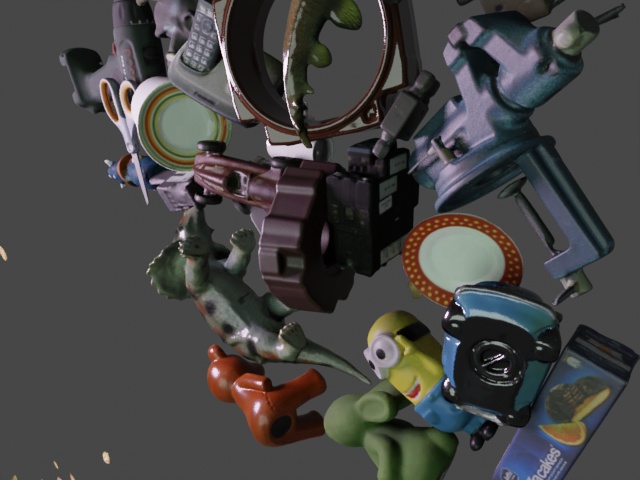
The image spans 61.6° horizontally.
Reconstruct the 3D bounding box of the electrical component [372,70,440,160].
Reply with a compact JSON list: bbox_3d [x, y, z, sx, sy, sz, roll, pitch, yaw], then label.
[{"bbox_3d":[0.085,-0.121,0.534,0.021,0.063,0.094,36,105,14],"label":"electrical component"}]

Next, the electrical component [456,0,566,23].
[{"bbox_3d":[0.173,-0.232,0.474,0.102,0.045,0.078,-17,124,46],"label":"electrical component"}]

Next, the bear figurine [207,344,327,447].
[{"bbox_3d":[-0.094,0.238,0.856,0.196,0.132,0.120,27,123,52],"label":"bear figurine"}]

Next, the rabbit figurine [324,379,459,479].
[{"bbox_3d":[0.079,0.255,0.690,0.170,0.121,0.159,27,116,26],"label":"rabbit figurine"}]

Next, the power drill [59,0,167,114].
[{"bbox_3d":[-0.325,-0.294,0.857,0.207,0.086,0.231,-4,107,34],"label":"power drill"}]

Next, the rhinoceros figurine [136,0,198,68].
[{"bbox_3d":[-0.182,-0.325,0.725,0.112,0.073,0.190,25,120,18],"label":"rhinoceros figurine"}]

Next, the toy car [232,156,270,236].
[{"bbox_3d":[-0.054,-0.021,0.739,0.073,0.056,0.202,-39,77,36],"label":"toy car"}]

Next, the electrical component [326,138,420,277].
[{"bbox_3d":[0.061,-0.042,0.593,0.058,0.115,0.134,12,114,32],"label":"electrical component"}]

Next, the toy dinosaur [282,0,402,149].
[{"bbox_3d":[0.060,-0.309,0.432,0.199,0.105,0.471,35,107,6],"label":"toy dinosaur"}]

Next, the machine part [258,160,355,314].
[{"bbox_3d":[-0.001,-0.002,0.620,0.056,0.179,0.179,7,111,28],"label":"machine part"}]

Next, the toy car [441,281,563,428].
[{"bbox_3d":[0.186,0.104,0.549,0.109,0.103,0.161,13,121,26],"label":"toy car"}]

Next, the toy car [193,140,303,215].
[{"bbox_3d":[-0.101,-0.075,0.694,0.202,0.053,0.089,19,112,33],"label":"toy car"}]

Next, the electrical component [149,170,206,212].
[{"bbox_3d":[-0.211,-0.082,0.830,0.119,0.075,0.047,0,129,37],"label":"electrical component"}]

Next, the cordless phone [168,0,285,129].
[{"bbox_3d":[-0.098,-0.249,0.667,0.147,0.089,0.184,32,118,15],"label":"cordless phone"}]

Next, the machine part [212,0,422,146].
[{"bbox_3d":[-0.003,-0.207,0.567,0.202,0.087,0.200,-6,103,22],"label":"machine part"}]

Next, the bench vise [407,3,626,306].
[{"bbox_3d":[0.181,-0.068,0.466,0.223,0.129,0.240,-40,72,46],"label":"bench vise"}]

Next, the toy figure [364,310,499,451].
[{"bbox_3d":[0.132,0.162,0.639,0.180,0.089,0.082,38,114,12],"label":"toy figure"}]

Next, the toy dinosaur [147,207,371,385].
[{"bbox_3d":[-0.115,0.104,0.807,0.405,0.131,0.192,48,143,10],"label":"toy dinosaur"}]

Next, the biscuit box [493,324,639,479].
[{"bbox_3d":[0.250,0.189,0.560,0.063,0.059,0.202,31,125,28],"label":"biscuit box"}]

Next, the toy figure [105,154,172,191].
[{"bbox_3d":[-0.312,-0.116,0.923,0.155,0.058,0.064,12,109,42],"label":"toy figure"}]
